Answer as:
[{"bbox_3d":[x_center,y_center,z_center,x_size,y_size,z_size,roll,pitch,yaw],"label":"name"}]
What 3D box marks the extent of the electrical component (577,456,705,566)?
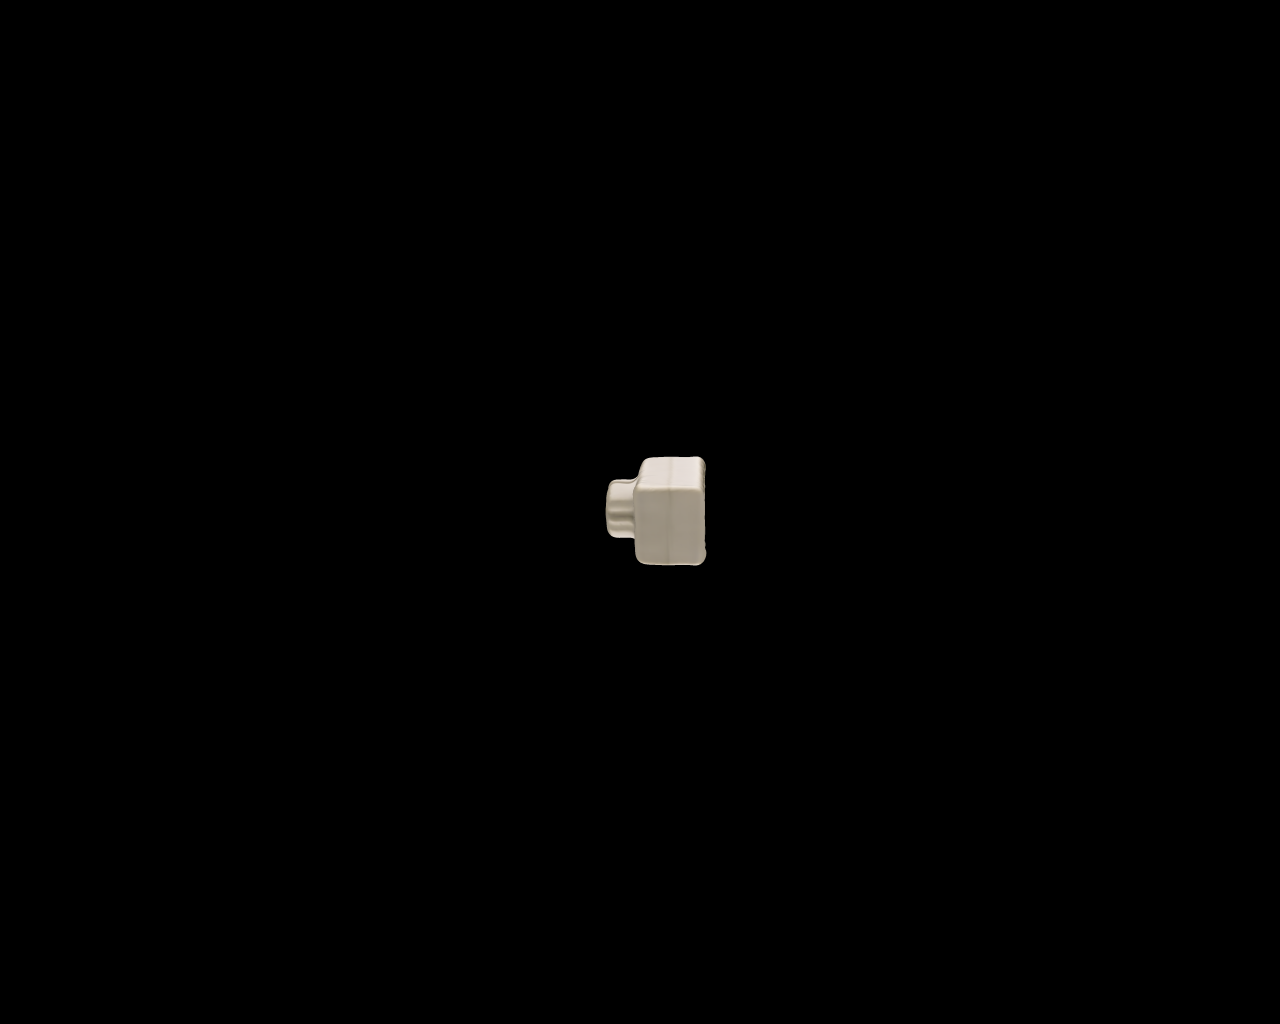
[{"bbox_3d":[0.001,-0.003,0.650,0.076,0.047,0.083,1,16,4],"label":"electrical component"}]
